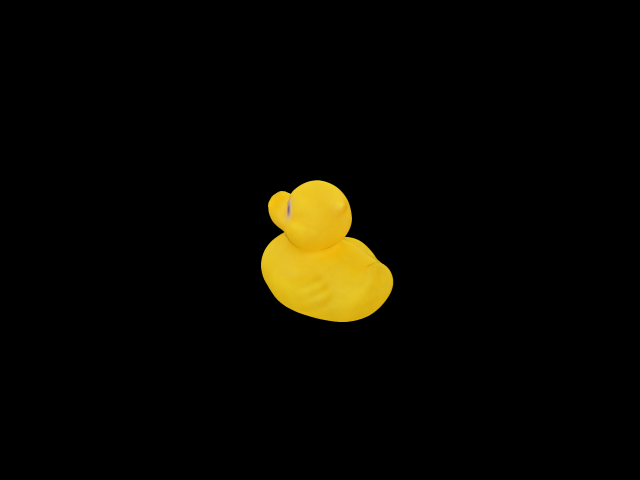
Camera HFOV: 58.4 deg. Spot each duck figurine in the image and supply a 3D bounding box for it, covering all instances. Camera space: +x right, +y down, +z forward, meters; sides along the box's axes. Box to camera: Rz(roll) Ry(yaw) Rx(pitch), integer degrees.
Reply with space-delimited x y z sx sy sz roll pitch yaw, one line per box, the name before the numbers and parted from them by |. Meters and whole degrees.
duck figurine | 0.004 0.001 0.400 0.104 0.086 0.078 26 45 28
